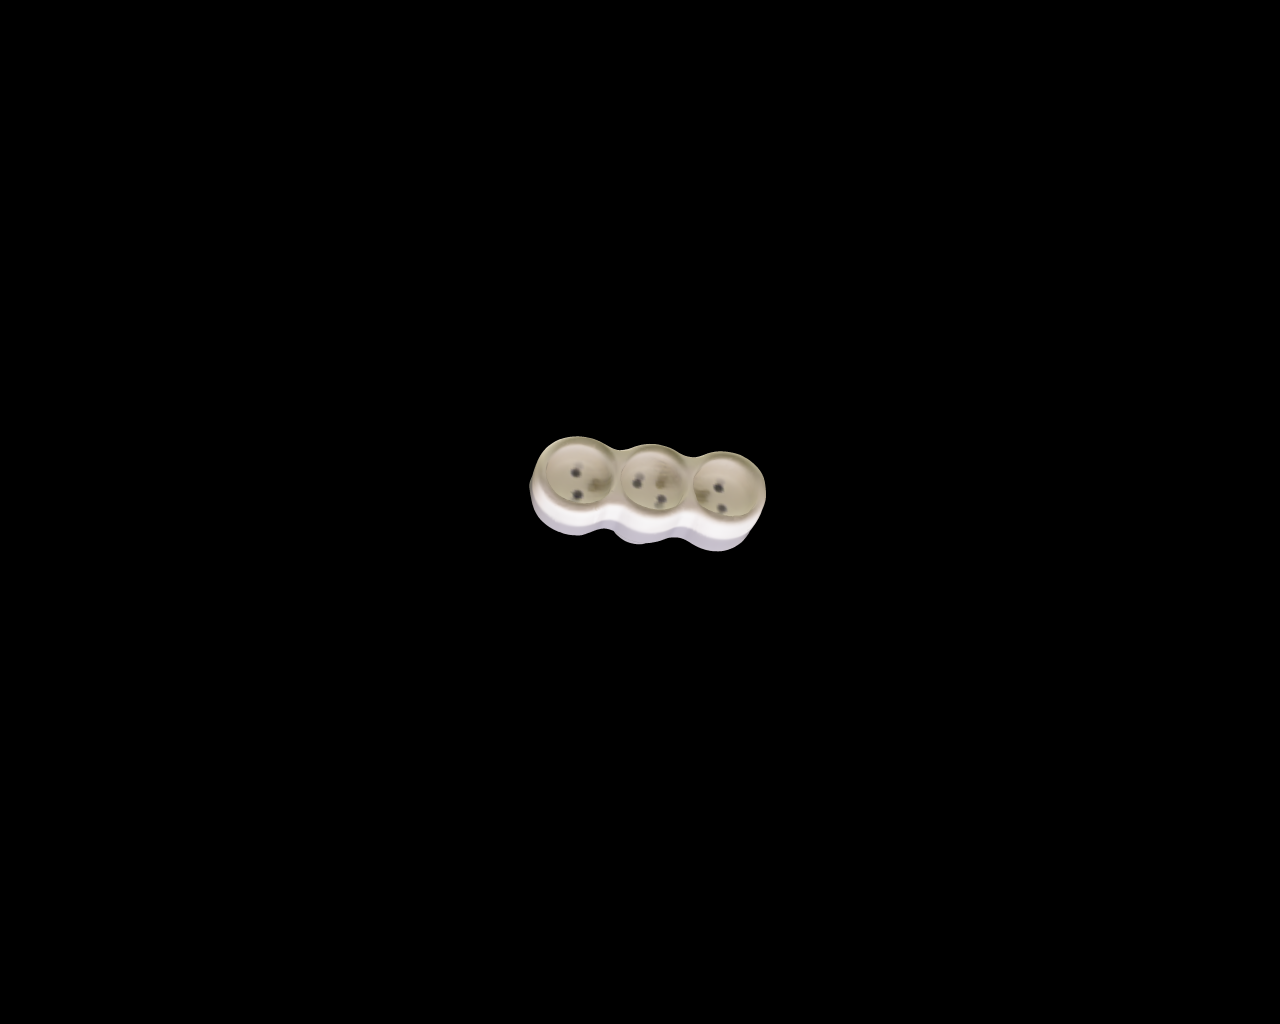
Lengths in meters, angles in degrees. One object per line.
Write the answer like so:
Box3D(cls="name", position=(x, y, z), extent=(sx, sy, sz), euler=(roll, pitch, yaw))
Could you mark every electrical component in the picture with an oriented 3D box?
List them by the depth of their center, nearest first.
Box3D(cls="electrical component", position=(0.001, -0.003, 0.650), extent=(0.138, 0.052, 0.073), euler=(6, -28, -12))
